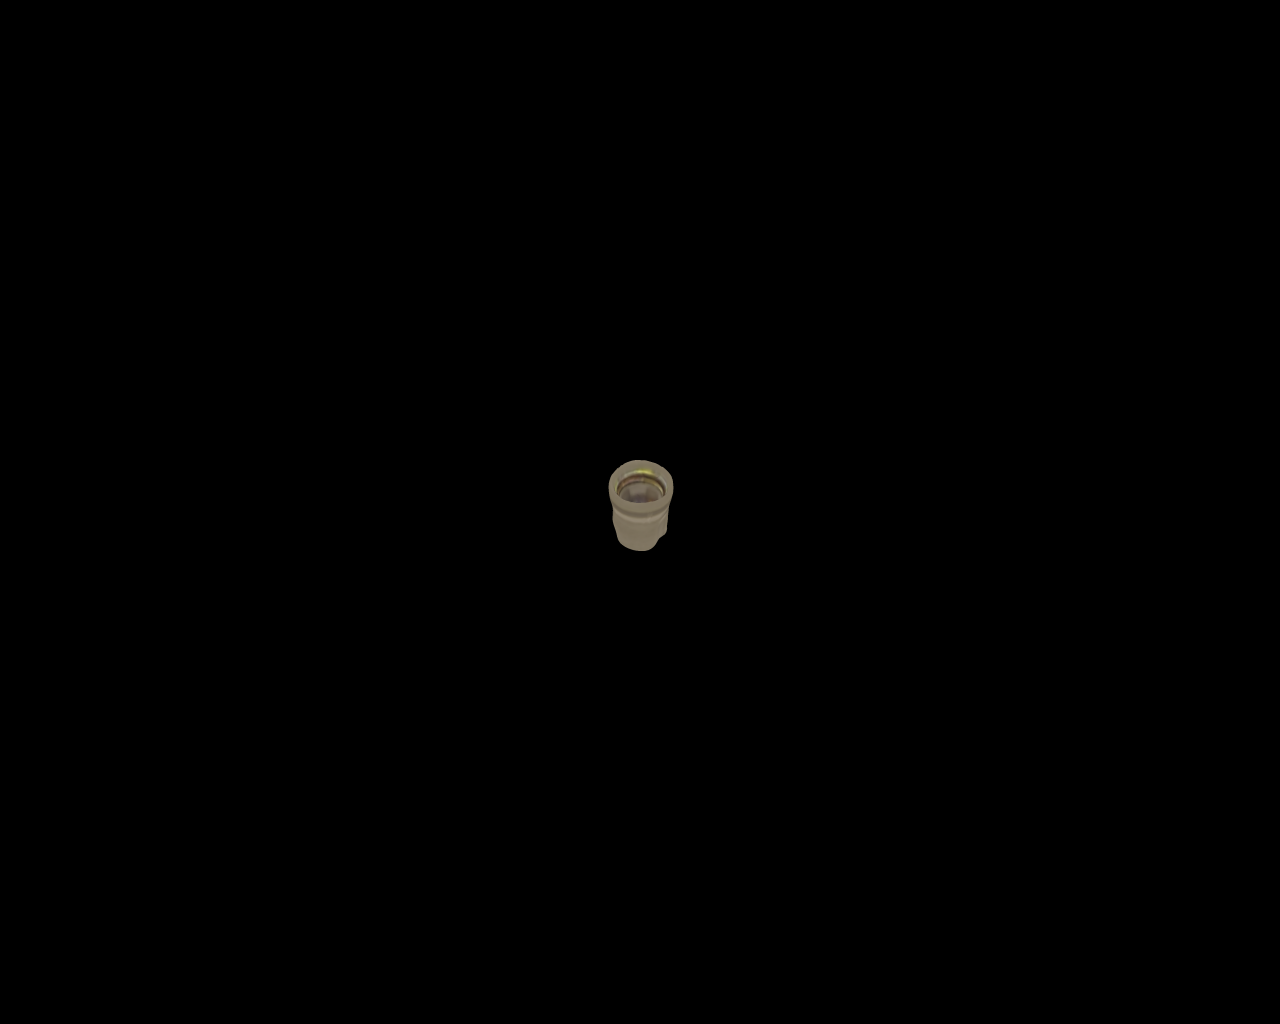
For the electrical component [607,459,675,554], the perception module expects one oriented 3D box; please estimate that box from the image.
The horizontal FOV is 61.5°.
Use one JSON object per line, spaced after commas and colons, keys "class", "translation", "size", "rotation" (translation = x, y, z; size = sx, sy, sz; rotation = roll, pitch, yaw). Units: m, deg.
{"class": "electrical component", "translation": [0.001, -0.003, 0.650], "size": [0.040, 0.040, 0.046], "rotation": [0, -45, 0]}
